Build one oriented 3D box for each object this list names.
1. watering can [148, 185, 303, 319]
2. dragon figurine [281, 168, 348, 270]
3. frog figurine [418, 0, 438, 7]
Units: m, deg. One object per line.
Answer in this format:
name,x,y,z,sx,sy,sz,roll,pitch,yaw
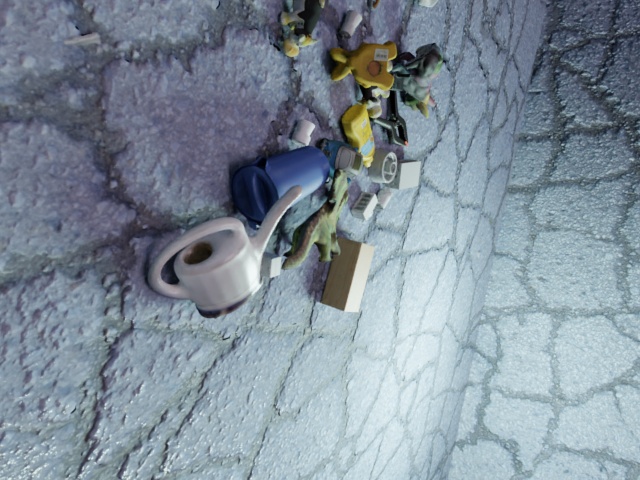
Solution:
watering can,-0.170,0.033,1.054,0.350,0.106,0.219,-27,137,-14
dragon figurine,0.004,-0.065,1.282,0.413,0.122,0.241,-32,138,-77
frog figurine,0.339,-0.813,1.638,0.160,0.123,0.137,-107,-162,-84
